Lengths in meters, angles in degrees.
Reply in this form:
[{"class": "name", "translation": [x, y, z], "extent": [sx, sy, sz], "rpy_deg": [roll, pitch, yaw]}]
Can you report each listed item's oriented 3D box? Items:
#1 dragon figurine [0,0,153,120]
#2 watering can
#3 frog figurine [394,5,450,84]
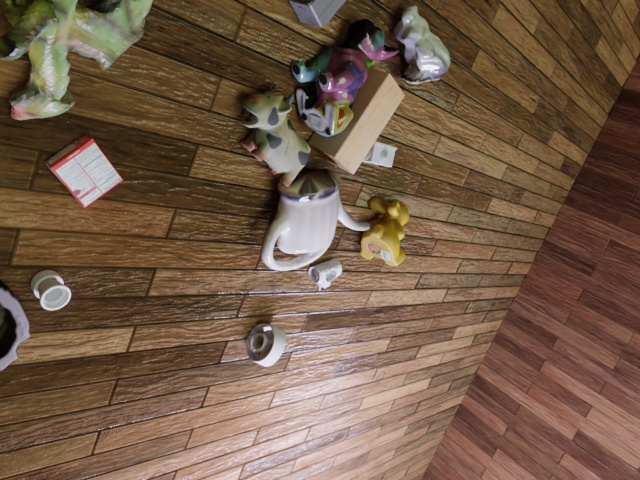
[{"class": "dragon figurine", "translation": [-0.295, -0.321, 0.639], "extent": [0.408, 0.122, 0.243], "rpy_deg": [-55, 173, 9]}, {"class": "watering can", "translation": [0.004, -0.058, 1.155], "extent": [0.352, 0.105, 0.219], "rpy_deg": [-24, 131, -41]}, {"class": "frog figurine", "translation": [0.226, -0.434, 1.136], "extent": [0.140, 0.123, 0.156], "rpy_deg": [-59, 149, -59]}]
